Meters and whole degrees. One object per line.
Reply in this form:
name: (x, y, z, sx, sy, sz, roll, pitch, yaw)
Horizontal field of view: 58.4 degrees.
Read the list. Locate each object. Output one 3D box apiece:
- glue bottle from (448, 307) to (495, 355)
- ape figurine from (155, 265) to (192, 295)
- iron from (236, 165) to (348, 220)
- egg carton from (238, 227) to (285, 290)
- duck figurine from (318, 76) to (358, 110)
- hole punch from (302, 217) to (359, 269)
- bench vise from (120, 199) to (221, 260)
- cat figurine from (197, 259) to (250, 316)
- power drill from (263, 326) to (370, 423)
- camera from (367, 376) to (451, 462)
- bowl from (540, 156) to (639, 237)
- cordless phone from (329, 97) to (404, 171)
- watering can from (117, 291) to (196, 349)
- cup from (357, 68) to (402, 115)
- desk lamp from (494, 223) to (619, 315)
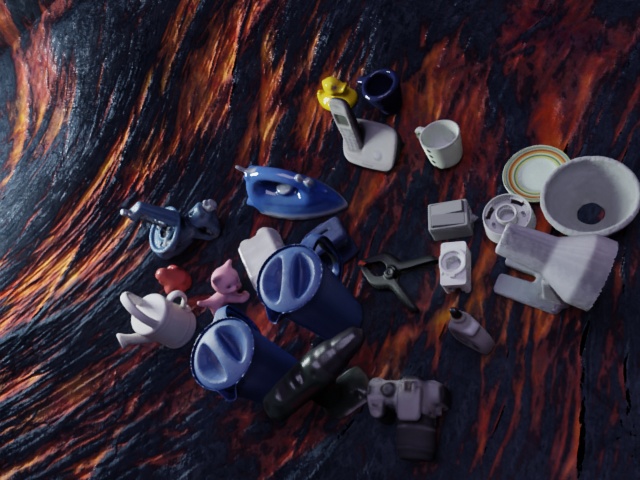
glue bottle: (0.253, 0.150, 0.999, 0.077, 0.174, 0.037, 29, 81, 35)
ape figurine: (-0.364, 0.093, 1.399, 0.076, 0.092, 0.078, 4, 67, 29)
iron: (-0.071, -0.126, 1.330, 0.257, 0.142, 0.119, 9, 70, 31)
egg carton: (-0.123, 0.044, 1.313, 0.107, 0.070, 0.150, -35, 54, 8)
duck figurine: (0.034, -0.375, 1.439, 0.104, 0.086, 0.077, 8, 69, 31)
hole punch: (0.011, 0.004, 1.251, 0.108, 0.091, 0.101, -36, 54, 7)
bench vise: (-0.362, -0.057, 1.396, 0.207, 0.220, 0.121, -44, 54, 1)
cat figurine: (-0.224, 0.111, 1.300, 0.128, 0.118, 0.067, -45, 54, 0)
power drill: (0.017, 0.255, 1.044, 0.229, 0.209, 0.075, -38, 54, 5)
camera: (0.152, 0.315, 1.010, 0.142, 0.101, 0.137, -6, 63, 25)
bowl: (0.493, -0.066, 1.047, 0.167, 0.075, 0.167, -12, 60, 22)
cordless phone: (0.098, -0.241, 1.274, 0.147, 0.186, 0.094, 18, 75, 33)
watering can: (-0.382, 0.180, 1.299, 0.100, 0.195, 0.173, 20, 75, 34)
cup: (0.146, -0.346, 1.361, 0.117, 0.095, 0.092, 26, 79, 35)
desk lamp: (0.384, 0.049, 0.958, 0.202, 0.214, 0.118, 19, 75, 33)
